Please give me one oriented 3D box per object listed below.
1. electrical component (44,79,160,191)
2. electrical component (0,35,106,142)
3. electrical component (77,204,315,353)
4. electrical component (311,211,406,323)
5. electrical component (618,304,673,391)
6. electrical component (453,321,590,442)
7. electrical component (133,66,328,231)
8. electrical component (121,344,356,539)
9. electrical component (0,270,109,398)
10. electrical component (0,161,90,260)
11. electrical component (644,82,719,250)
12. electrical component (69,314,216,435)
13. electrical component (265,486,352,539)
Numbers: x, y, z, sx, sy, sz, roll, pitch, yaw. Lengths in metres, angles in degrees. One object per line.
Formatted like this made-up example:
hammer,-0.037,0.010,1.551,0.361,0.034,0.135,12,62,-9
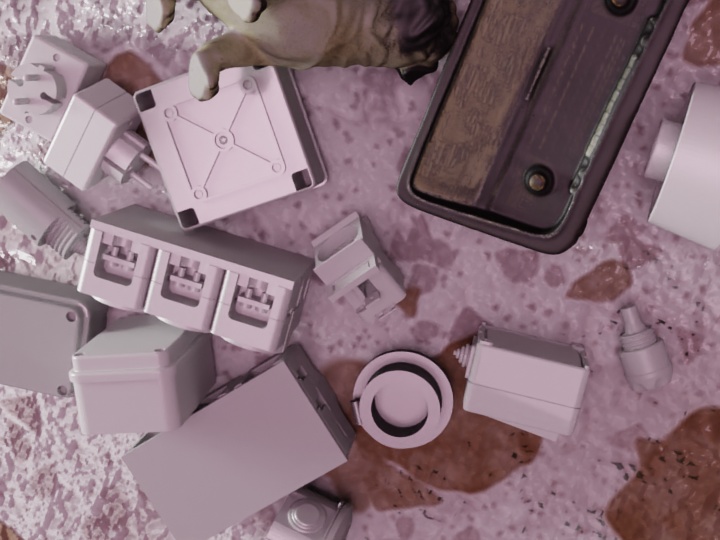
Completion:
electrical component,-0.180,-0.089,0.794,0.077,0.047,0.065,36,121,1
electrical component,-0.232,-0.132,0.786,0.047,0.076,0.065,29,103,2
electrical component,-0.118,0.007,0.790,0.150,0.089,0.061,17,102,5
electrical component,0.000,0.000,0.783,0.042,0.081,0.063,-33,116,13
electrical component,0.204,0.055,0.782,0.035,0.035,0.061,-18,95,11
electrical component,0.113,0.080,0.786,0.096,0.061,0.061,13,102,5
electrical component,-0.093,-0.096,0.784,0.109,0.056,0.108,-18,98,11
electrical component,-0.090,0.134,0.825,0.150,0.061,0.089,-31,95,12
electrical component,-0.261,0.048,0.835,0.113,0.057,0.078,11,102,6
electrical component,-0.238,-0.041,0.822,0.081,0.043,0.043,41,103,-1
electrical component,0.226,-0.073,0.720,0.060,0.108,0.108,18,103,10
electrical component,-0.158,0.074,0.797,0.078,0.113,0.057,-4,103,9
electrical component,-0.042,0.208,0.824,0.051,0.080,0.080,24,103,8
